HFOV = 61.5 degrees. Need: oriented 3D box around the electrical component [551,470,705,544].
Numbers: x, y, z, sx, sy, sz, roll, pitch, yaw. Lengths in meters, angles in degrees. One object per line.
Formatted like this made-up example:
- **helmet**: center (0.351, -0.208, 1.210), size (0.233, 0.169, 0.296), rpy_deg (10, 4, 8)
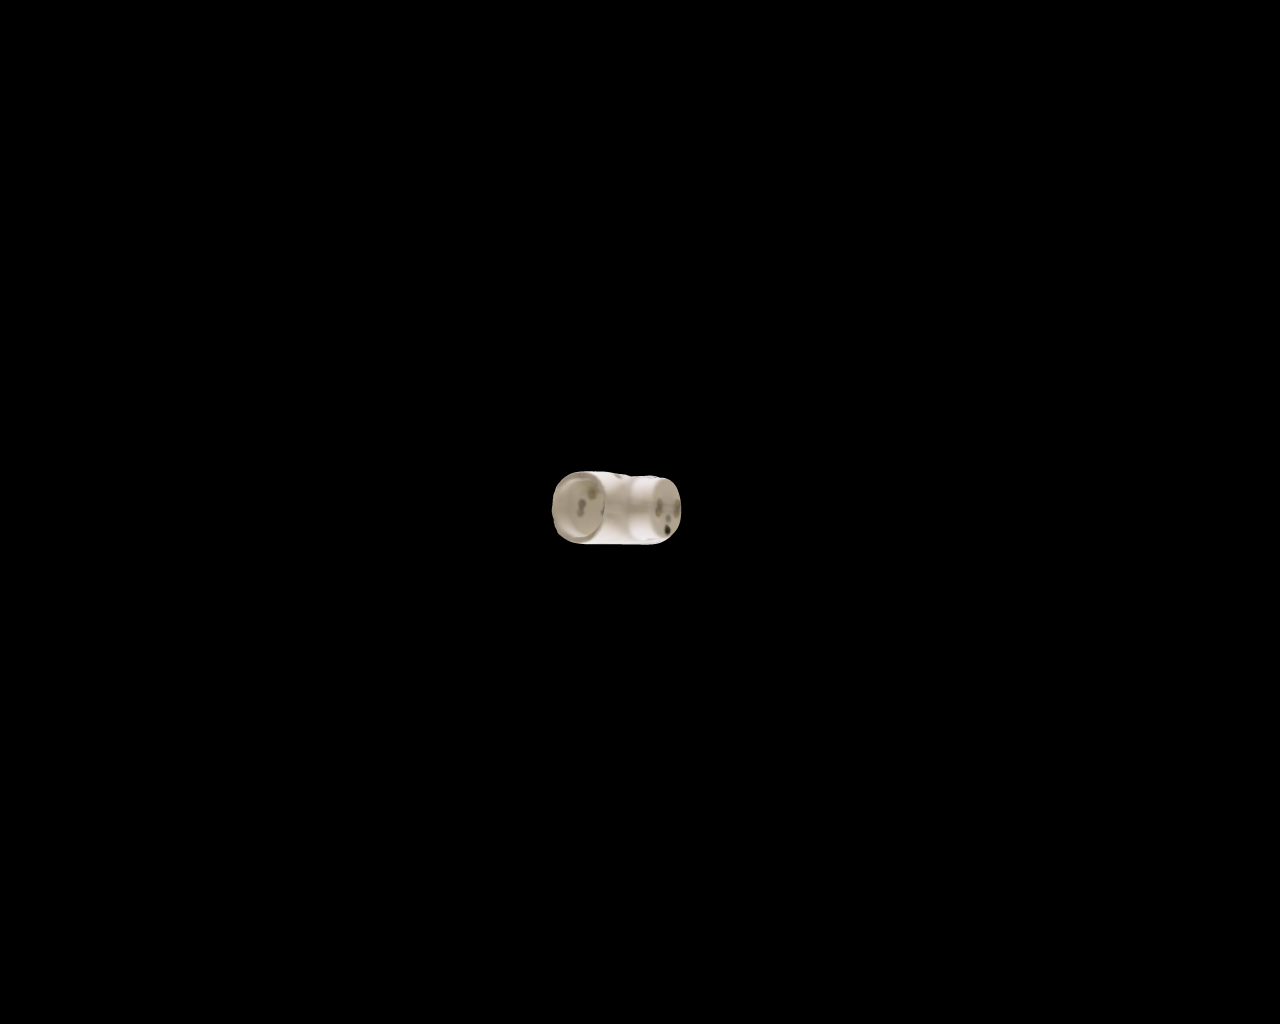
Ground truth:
- **electrical component**: center (0.001, -0.003, 0.650), size (0.079, 0.044, 0.077), rpy_deg (-2, -3, 36)
